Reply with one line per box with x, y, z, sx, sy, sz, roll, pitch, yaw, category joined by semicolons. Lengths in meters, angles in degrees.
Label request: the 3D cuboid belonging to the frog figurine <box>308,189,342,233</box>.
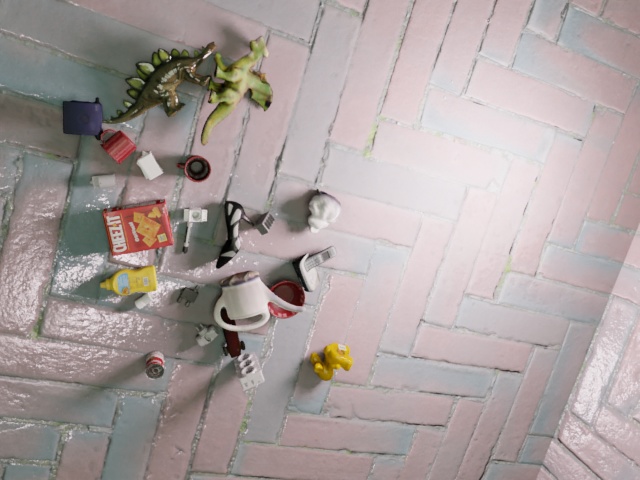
0.006;-0.101;1.997;0.135;0.123;0.160;36;80;-41;frog figurine

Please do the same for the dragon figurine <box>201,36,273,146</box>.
-0.275;-0.518;1.816;0.242;0.123;0.406;7;104;-27;dragon figurine

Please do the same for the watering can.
-0.244;0.223;1.975;0.348;0.104;0.223;-14;94;-1;watering can
